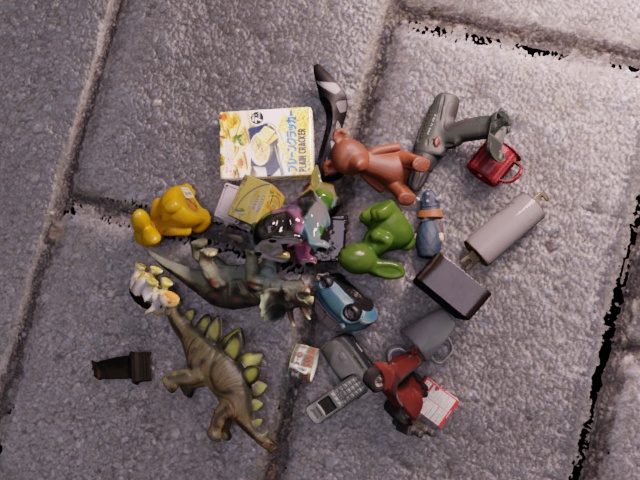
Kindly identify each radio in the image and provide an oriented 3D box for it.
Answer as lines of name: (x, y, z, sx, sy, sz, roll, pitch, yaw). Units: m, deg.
radio: (0.265, 0.098, 1.112, 0.131, 0.229, 0.073, 41, 89, 11)

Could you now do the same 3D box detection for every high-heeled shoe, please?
high-heeled shoe: (0.004, -0.259, 1.220, 0.145, 0.086, 0.248, -32, 99, -12)

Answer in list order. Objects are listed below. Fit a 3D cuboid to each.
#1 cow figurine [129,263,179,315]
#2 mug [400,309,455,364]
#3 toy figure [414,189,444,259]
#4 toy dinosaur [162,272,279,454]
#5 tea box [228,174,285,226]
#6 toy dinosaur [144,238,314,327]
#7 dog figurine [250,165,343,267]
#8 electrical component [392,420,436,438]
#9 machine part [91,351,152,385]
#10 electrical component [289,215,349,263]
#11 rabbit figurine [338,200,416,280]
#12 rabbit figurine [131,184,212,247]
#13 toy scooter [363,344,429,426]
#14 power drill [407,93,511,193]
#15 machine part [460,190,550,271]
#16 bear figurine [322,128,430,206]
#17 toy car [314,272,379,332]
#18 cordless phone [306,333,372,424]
cow figurine: (-0.378, 0.126, 1.208, 0.168, 0.068, 0.098, 35, 104, 46)
mug: (0.251, 0.209, 1.178, 0.107, 0.080, 0.109, -42, 78, -8)
toy figure: (0.245, -0.036, 1.208, 0.064, 0.058, 0.154, 4, 82, 0)
toy dinosaur: (-0.243, 0.278, 1.205, 0.198, 0.105, 0.471, -43, 78, -5)
tea box: (-0.136, -0.076, 1.185, 0.068, 0.169, 0.098, 22, 89, 6)
toy dinosaur: (-0.191, 0.097, 1.206, 0.405, 0.131, 0.192, 0, 104, 17)
dog figurine: (-0.045, -0.060, 1.139, 0.191, 0.108, 0.219, 12, 54, -12)
electrical component: (0.203, 0.409, 1.173, 0.063, 0.094, 0.021, 10, 85, -32)
machine part: (-0.461, 0.299, 1.250, 0.139, 0.039, 0.084, -3, 90, 3)
electrical component: (-0.003, -0.004, 1.226, 0.134, 0.058, 0.115, 1, 84, 4)
rabbit figurine: (0.118, 0.018, 1.187, 0.170, 0.121, 0.159, -41, 105, -14)
rabbit figurine: (-0.357, -0.034, 1.224, 0.173, 0.162, 0.122, -31, 96, 19)
toy scooter: (0.177, 0.297, 1.129, 0.135, 0.075, 0.183, -43, 120, -15)
power drill: (0.300, -0.207, 1.170, 0.207, 0.086, 0.232, 9, 82, 50)
machine part: (0.405, -0.023, 1.183, 0.243, 0.079, 0.079, -41, 84, 2)
bear figurine: (0.115, -0.162, 1.164, 0.196, 0.132, 0.120, 12, 111, -28)
toy car: (0.042, 0.149, 1.190, 0.162, 0.109, 0.103, 42, 108, 15)
cordless phone: (0.028, 0.306, 1.189, 0.184, 0.088, 0.146, -37, 84, 5)
